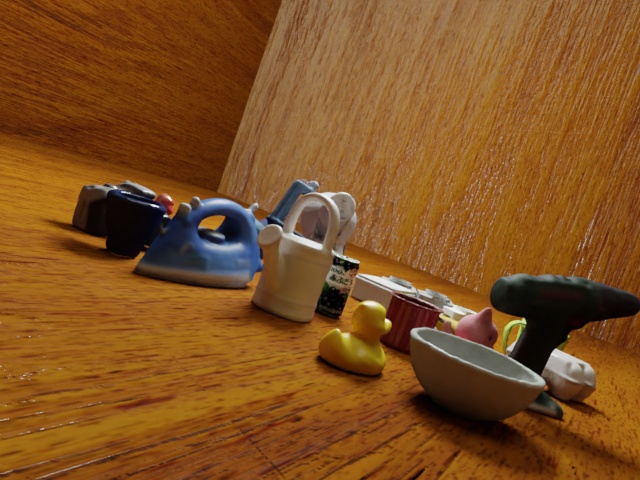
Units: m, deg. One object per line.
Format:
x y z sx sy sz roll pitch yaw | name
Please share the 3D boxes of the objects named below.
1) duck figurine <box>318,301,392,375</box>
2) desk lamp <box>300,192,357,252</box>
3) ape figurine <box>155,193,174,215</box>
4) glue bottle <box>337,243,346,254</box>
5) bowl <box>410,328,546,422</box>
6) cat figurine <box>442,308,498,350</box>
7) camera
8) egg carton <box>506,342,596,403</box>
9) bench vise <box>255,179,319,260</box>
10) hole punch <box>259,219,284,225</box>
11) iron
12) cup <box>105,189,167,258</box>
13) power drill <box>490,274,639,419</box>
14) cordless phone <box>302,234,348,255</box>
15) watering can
0.051 0.118 0.724 0.105 0.086 0.077 16 5 -43 | duck figurine
0.011 0.004 1.165 0.118 0.213 0.203 19 4 -7 | desk lamp
-0.323 -0.049 1.158 0.076 0.092 0.078 19 4 -2 | ape figurine
0.033 0.017 1.398 0.037 0.173 0.077 17 5 -36 | glue bottle
0.179 0.171 0.694 0.167 0.075 0.167 19 4 -1 | bowl
0.216 0.150 0.853 0.128 0.118 0.067 16 5 -39 | cat figurine
-0.334 -0.047 1.017 0.136 0.101 0.144 22 5 31 | camera
0.414 0.233 1.031 0.108 0.069 0.149 16 5 -40 | egg carton
-0.086 -0.040 1.259 0.121 0.220 0.208 22 5 38 | bench vise
-0.132 -0.007 1.518 0.108 0.091 0.101 20 4 15 | hole punch
-0.181 -0.007 0.917 0.118 0.141 0.259 21 4 24 | iron
-0.308 -0.027 0.903 0.117 0.095 0.092 22 5 32 | cup
0.345 0.148 0.849 0.230 0.208 0.075 18 4 -14 | power drill
0.018 -0.007 1.563 0.147 0.185 0.094 22 5 35 | cordless phone
-0.031 0.020 0.884 0.100 0.194 0.173 20 4 13 | watering can
